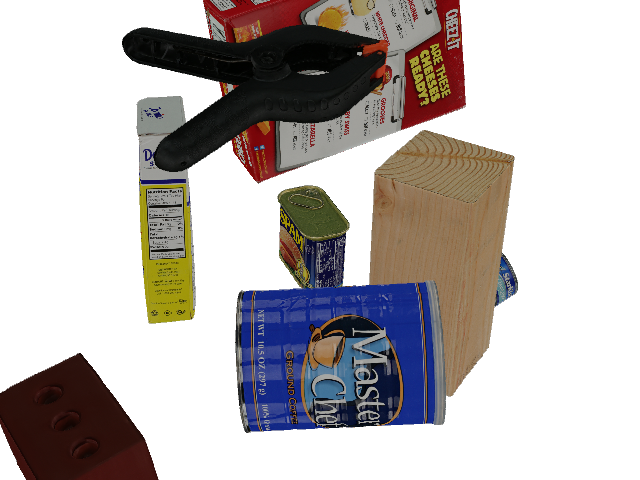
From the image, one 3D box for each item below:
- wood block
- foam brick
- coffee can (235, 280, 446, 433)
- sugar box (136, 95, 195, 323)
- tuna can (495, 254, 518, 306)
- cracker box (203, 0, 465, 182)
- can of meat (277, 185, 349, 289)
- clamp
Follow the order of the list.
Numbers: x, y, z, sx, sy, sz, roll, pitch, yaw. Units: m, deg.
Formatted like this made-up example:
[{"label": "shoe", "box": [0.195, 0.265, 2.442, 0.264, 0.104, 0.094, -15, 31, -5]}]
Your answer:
[{"label": "wood block", "box": [0.102, 0.021, 0.938, 0.091, 0.206, 0.090, 20, 39, 25]}, {"label": "foam brick", "box": [-0.121, 0.106, 0.532, 0.052, 0.051, 0.078, -26, 42, -24]}, {"label": "coffee can", "box": [0.015, 0.083, 0.763, 0.140, 0.103, 0.103, -3, 0, 2]}, {"label": "sugar box", "box": [-0.134, -0.027, 0.920, 0.048, 0.176, 0.093, -5, 26, -8]}, {"label": "tuna can", "box": [0.195, 0.037, 1.274, 0.033, 0.086, 0.086, -32, 8, -14]}, {"label": "cracker box", "box": [0.016, -0.165, 0.935, 0.213, 0.164, 0.072, -22, 40, -15]}, {"label": "can of meat", "box": [-0.010, 0.000, 1.214, 0.057, 0.084, 0.102, -13, 38, -20]}, {"label": "clamp", "box": [-0.038, -0.094, 0.675, 0.171, 0.120, 0.039, -6, -33, -5]}]
